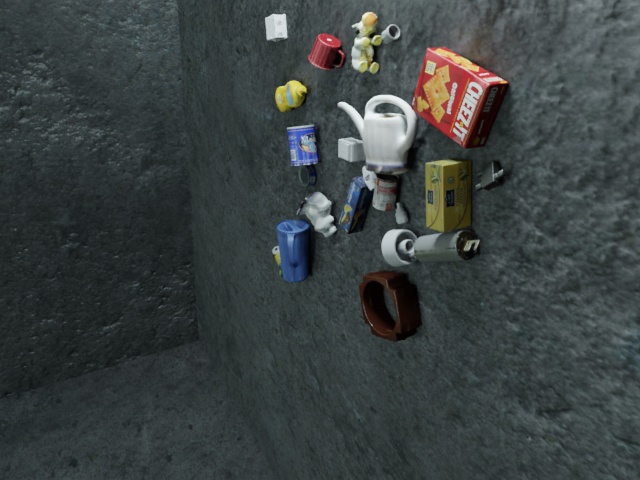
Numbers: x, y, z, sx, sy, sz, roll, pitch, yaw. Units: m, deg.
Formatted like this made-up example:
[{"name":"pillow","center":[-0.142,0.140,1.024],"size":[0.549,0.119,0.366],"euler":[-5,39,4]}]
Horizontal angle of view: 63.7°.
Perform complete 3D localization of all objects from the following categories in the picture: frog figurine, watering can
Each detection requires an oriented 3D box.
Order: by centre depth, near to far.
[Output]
[{"name":"watering can","center":[0.162,-0.304,1.491],"size":[0.350,0.104,0.221],"euler":[23,120,56]},{"name":"frog figurine","center":[0.006,-0.095,1.893],"size":[0.159,0.125,0.134],"euler":[35,134,1]}]
